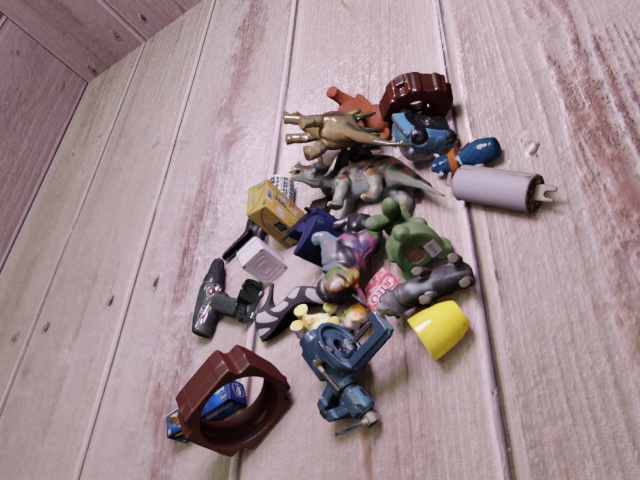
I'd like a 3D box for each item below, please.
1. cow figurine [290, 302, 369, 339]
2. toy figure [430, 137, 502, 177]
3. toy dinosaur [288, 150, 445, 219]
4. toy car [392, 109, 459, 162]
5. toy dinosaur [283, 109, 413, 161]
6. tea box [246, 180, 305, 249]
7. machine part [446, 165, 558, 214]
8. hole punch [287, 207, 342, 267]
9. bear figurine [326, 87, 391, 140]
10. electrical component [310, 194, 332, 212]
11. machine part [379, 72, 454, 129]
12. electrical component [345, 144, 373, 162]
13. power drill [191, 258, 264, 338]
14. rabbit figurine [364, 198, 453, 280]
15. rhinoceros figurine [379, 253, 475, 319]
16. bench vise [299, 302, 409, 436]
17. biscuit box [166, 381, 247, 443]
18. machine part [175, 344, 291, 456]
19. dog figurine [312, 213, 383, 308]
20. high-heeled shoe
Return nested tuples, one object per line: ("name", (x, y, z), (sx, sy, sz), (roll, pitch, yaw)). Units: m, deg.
("cow figurine", (0.029, 0.182, 1.147), (0.167, 0.098, 0.068), (-8, 47, 14))
("toy figure", (0.320, -0.179, 1.186), (0.155, 0.057, 0.064), (-18, 43, 37))
("toy dinosaur", (0.121, -0.146, 1.292), (0.405, 0.131, 0.192), (-3, 62, 31))
("toy car", (0.236, -0.236, 1.261), (0.109, 0.162, 0.102), (-111, 32, -43))
("toy dinosaur", (0.042, -0.266, 1.306), (0.198, 0.104, 0.472), (-15, 28, -19))
("tea box", (-0.111, -0.065, 1.387), (0.068, 0.169, 0.098), (-23, 45, 25))
("machine part", (0.356, -0.104, 1.082), (0.243, 0.079, 0.079), (16, 71, 46))
("hole punch", (-0.003, -0.004, 1.281), (0.116, 0.142, 0.092), (-44, 37, 27))
("bear figurine", (0.106, -0.335, 1.445), (0.196, 0.132, 0.120), (30, 106, 53))
("electrical component", (-0.001, -0.088, 1.418), (0.063, 0.021, 0.094), (-9, 46, 39))
("machine part", (0.231, -0.327, 1.288), (0.179, 0.179, 0.056), (-20, 64, 29))
("electrical component", (0.102, -0.239, 1.431), (0.102, 0.045, 0.078), (19, 74, 47))
("power drill", (-0.248, 0.143, 1.417), (0.207, 0.085, 0.232), (-3, 60, 35))
("rabbit figurine", (0.169, -0.012, 1.137), (0.121, 0.159, 0.170), (-50, 24, 14))
("rhinoceros figurine", (0.205, 0.091, 1.042), (0.190, 0.112, 0.073), (-25, 76, 7))
("bench vise", (0.065, 0.224, 1.011), (0.240, 0.128, 0.224), (-53, 47, 22))
("biscuit box", (-0.266, 0.396, 1.248), (0.203, 0.062, 0.059), (-35, 44, 16))
("machine part", (-0.179, 0.332, 1.115), (0.201, 0.201, 0.087), (-50, 39, -1))
("dog figurine", (0.072, 0.048, 1.152), (0.191, 0.108, 0.219), (-30, 31, 3))
("high-heeled shoe", (-0.042, 0.175, 1.229), (0.249, 0.086, 0.145), (4, 86, 31))
